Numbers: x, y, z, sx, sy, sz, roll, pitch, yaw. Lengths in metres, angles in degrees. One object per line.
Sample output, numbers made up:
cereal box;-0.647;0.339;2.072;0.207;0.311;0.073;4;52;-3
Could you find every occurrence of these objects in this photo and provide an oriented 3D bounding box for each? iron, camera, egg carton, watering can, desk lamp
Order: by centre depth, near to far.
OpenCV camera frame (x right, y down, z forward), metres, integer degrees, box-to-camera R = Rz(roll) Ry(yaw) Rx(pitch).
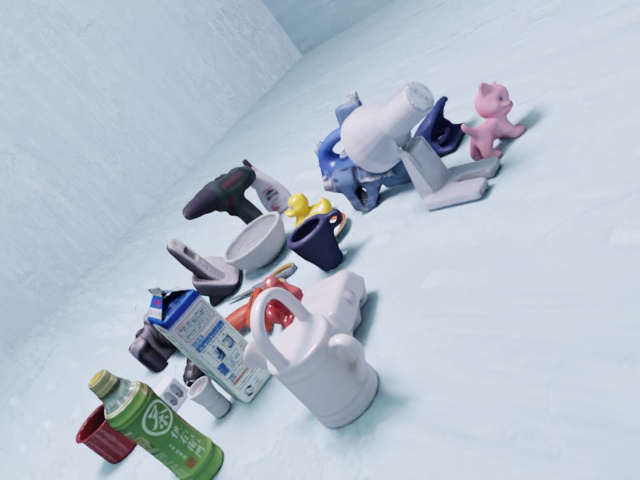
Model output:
watering can;-0.026;0.146;0.734;0.172;0.194;0.101;-32;23;20
egg carton;0.018;0.115;0.890;0.107;0.069;0.150;-26;26;32
desk lamp;0.164;-0.162;0.985;0.202;0.214;0.118;-12;35;50
camera;-0.339;0.208;1.251;0.136;0.101;0.143;-6;40;55
iron;0.062;-0.200;1.319;0.257;0.142;0.119;-16;32;46

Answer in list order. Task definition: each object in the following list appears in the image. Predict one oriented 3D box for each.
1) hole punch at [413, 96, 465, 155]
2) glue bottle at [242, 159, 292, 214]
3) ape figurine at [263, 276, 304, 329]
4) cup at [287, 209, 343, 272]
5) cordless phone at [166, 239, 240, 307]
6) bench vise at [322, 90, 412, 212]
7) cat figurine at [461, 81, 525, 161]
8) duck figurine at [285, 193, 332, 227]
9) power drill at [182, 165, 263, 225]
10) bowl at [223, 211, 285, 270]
hole punch;0.226;-0.224;1.166;0.100;0.091;0.109;-17;32;45
glue bottle;-0.147;-0.145;1.512;0.078;0.173;0.037;-40;22;2
ape figurine;-0.070;0.103;1.024;0.077;0.092;0.076;-33;23;19
cup;0.010;0.004;1.079;0.117;0.095;0.091;-38;22;7
cordless phone;-0.275;0.049;1.335;0.094;0.185;0.147;-38;22;7
bench vise;0.078;-0.169;1.129;0.207;0.220;0.121;-37;22;10
cat figurine;0.296;-0.219;1.008;0.128;0.118;0.067;-46;23;-14
duck figurine;-0.031;-0.071;1.300;0.104;0.086;0.077;-35;23;14
power drill;-0.207;-0.069;1.417;0.075;0.209;0.230;-17;32;45
bowl;-0.138;0.015;1.326;0.167;0.075;0.167;-34;23;17
